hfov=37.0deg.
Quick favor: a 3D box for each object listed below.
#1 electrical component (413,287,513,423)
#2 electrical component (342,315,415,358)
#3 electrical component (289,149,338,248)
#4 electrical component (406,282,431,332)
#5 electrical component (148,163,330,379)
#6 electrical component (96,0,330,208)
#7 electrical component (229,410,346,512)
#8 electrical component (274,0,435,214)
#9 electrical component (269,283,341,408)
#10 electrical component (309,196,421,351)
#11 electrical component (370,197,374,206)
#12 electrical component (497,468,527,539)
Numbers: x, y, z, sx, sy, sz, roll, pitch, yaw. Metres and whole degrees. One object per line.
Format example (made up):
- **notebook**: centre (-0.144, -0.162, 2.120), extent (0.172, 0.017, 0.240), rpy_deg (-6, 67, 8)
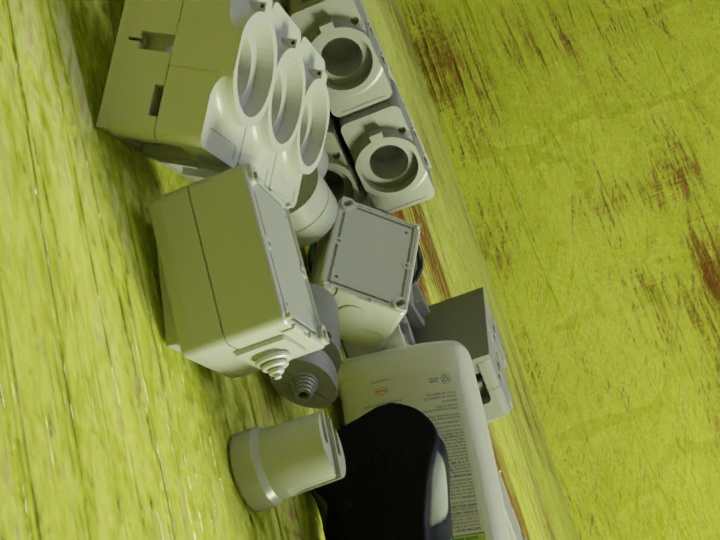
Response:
- **electrical component**: centre (0.068, 0.084, 0.918), extent (0.186, 0.105, 0.060), rpy_deg (-72, 141, -74)
- **electrical component**: centre (0.014, 0.054, 0.857), extent (0.055, 0.047, 0.055), rpy_deg (-20, 90, -80)
- **electrical component**: centre (-0.058, -0.089, 0.732), extent (0.073, 0.052, 0.138), rpy_deg (57, 16, -52)
- **electrical component**: centre (0.018, 0.006, 0.932), extent (0.061, 0.061, 0.096), rpy_deg (56, 17, -53)
- **electrical component**: centre (-0.059, 0.009, 0.511), extent (0.062, 0.061, 0.096), rpy_deg (45, 27, -68)
- **electrical component**: centre (-0.067, -0.093, 0.564), extent (0.150, 0.062, 0.089), rpy_deg (31, 70, -74)
- **electrical component**: centre (-0.035, 0.092, 0.523), extent (0.040, 0.046, 0.040), rpy_deg (-20, 90, -80)
- **electrical component**: centre (-0.022, -0.123, 0.843), extent (0.060, 0.105, 0.186), rpy_deg (-95, 162, -55)
- **electrical component**: centre (-0.033, 0.048, 0.628), extent (0.081, 0.043, 0.043), rpy_deg (-95, 162, -57)
- **electrical component**: centre (0.000, 0.000, 0.748), extent (0.061, 0.062, 0.096), rpy_deg (121, -14, -49)
- **electrical component**: centre (-0.011, -0.076, 0.978), extent (0.083, 0.047, 0.075), rpy_deg (57, 16, -51)
- **electrical component**: centre (0.112, 0.230, 0.993), extent (0.062, 0.061, 0.096), rpy_deg (-32, 101, -80)
